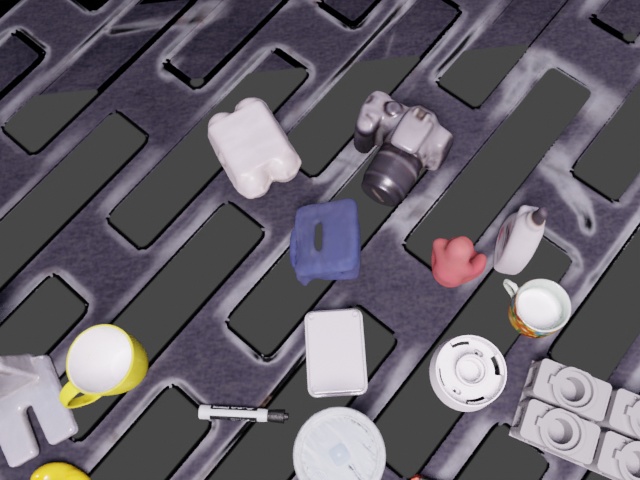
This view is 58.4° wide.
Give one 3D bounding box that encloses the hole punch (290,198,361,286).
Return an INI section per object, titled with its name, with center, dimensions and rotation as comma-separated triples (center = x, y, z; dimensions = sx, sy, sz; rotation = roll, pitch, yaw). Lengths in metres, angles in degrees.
[hole punch]
center = 0.007, 0.003, 0.800
dimensions = 0.101, 0.091, 0.108
rotation = -1, 73, 3

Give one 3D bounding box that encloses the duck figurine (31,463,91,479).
[duck figurine]
center = -0.333, 0.330, 0.718
dimensions = 0.077, 0.086, 0.104
rotation = -41, 75, -9

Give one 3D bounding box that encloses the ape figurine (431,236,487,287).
[ape figurine]
center = 0.188, 0.023, 0.784
dimensions = 0.077, 0.092, 0.076
rotation = 43, 79, 14

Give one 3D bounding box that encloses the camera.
[camera]
center = 0.104, -0.130, 0.831
dimensions = 0.143, 0.101, 0.137
rotation = 30, 77, 11

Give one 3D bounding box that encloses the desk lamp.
[desk lamp]
center = -0.418, 0.169, 0.705
dimensions = 0.118, 0.213, 0.203
rotation = -31, 74, -6

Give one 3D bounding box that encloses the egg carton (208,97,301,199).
[egg carton]
center = -0.102, -0.139, 0.860
dimensions = 0.107, 0.069, 0.150
rotation = -30, 74, -6

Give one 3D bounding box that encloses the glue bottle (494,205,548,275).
[glue bottle]
center = 0.266, -0.010, 0.748
dimensions = 0.037, 0.173, 0.078
rotation = 9, 74, 6
